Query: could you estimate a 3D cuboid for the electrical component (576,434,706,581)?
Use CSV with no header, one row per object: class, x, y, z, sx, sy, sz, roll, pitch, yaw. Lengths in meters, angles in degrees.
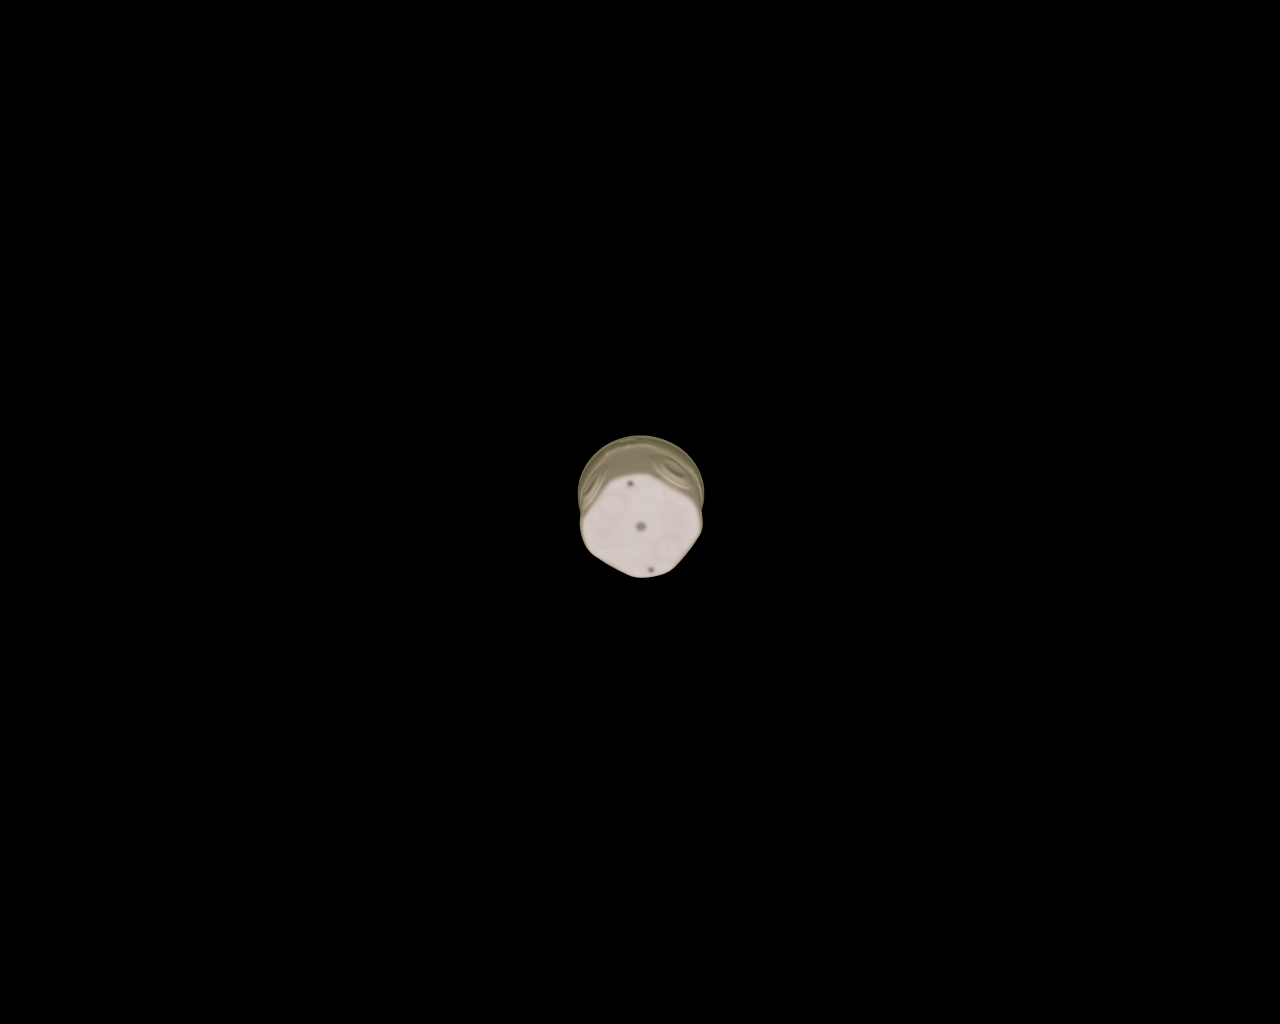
electrical component,0.001,-0.003,0.650,0.080,0.080,0.051,0,27,0
